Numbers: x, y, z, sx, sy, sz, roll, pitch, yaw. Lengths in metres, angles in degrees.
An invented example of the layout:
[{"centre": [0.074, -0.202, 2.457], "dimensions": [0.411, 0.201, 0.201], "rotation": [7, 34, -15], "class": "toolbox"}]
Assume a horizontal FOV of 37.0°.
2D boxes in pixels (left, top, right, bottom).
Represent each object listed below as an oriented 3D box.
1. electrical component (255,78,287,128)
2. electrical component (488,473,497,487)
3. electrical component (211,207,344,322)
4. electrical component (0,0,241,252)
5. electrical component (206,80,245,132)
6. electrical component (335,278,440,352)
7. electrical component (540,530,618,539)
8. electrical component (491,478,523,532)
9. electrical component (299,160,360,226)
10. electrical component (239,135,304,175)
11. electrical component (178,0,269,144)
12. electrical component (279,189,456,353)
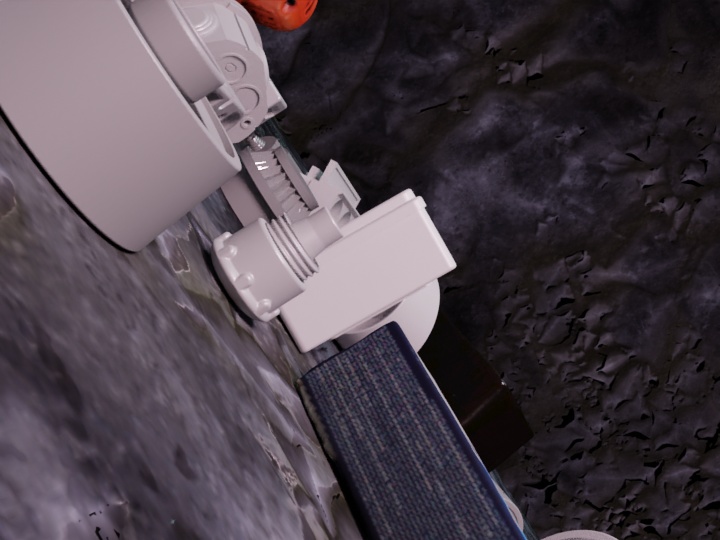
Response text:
[{"centre": [-0.115, -0.164, 0.966], "dimensions": [0.076, 0.066, 0.047], "rotation": [58, 2, 2], "class": "electrical component"}, {"centre": [0.051, 0.132, 0.660], "dimensions": [0.059, 0.054, 0.095], "rotation": [59, 2, 22], "class": "electrical component"}, {"centre": [-0.038, -0.007, 0.527], "dimensions": [0.048, 0.062, 0.048], "rotation": [58, 2, -4], "class": "electrical component"}, {"centre": [-0.084, -0.068, 0.381], "dimensions": [0.108, 0.060, 0.108], "rotation": [58, 2, -3], "class": "electrical component"}, {"centre": [-0.096, -0.090, 0.499], "dimensions": [0.059, 0.054, 0.095], "rotation": [58, 2, 3], "class": "electrical component"}, {"centre": [0.015, 0.026, 0.858], "dimensions": [0.064, 0.099, 0.099], "rotation": [47, 9, -43], "class": "electrical component"}, {"centre": [0.099, 0.175, 0.516], "dimensions": [0.060, 0.108, 0.108], "rotation": [50, 5, -22], "class": "electrical component"}, {"centre": [0.085, 0.178, 0.782], "dimensions": [0.055, 0.055, 0.047], "rotation": [57, -1, -21], "class": "electrical component"}, {"centre": [-0.041, -0.045, 0.880], "dimensions": [0.063, 0.078, 0.121], "rotation": [28, -4, 12], "class": "electrical component"}, {"centre": [-0.082, -0.094, 1.020], "dimensions": [0.081, 0.043, 0.043], "rotation": [56, 3, -33], "class": "electrical component"}, {"centre": [-0.090, -0.108, 0.590], "dimensions": [0.080, 0.080, 0.051], "rotation": [56, 8, -46], "class": "electrical component"}, {"centre": [0.000, 0.000, 0.679], "dimensions": [0.056, 0.109, 0.109], "rotation": [60, 2, 0], "class": "electrical component"}]
